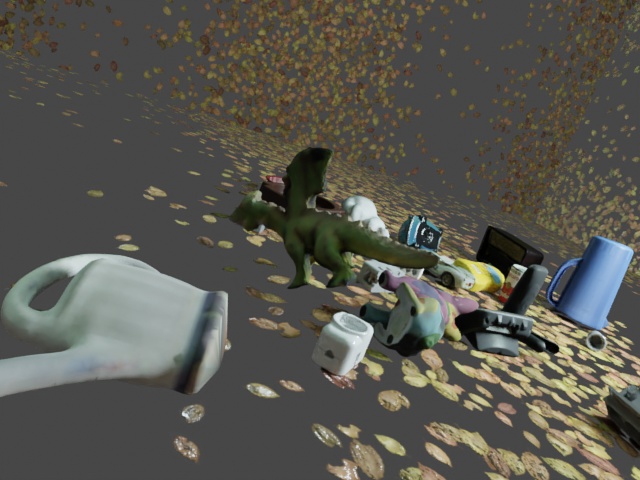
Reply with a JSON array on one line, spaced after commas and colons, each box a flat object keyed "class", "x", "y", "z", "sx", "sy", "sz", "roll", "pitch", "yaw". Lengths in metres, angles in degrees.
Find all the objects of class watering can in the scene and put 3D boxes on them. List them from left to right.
[{"class": "watering can", "x": -0.207, "y": 0.097, "z": 0.511, "sx": 0.224, "sy": 0.103, "sz": 0.352, "roll": 18, "pitch": 15, "yaw": -9}]

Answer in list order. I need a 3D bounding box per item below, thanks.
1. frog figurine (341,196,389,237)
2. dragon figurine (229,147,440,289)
[{"class": "frog figurine", "x": 0.133, "y": -0.062, "z": 1.484, "sx": 0.160, "sy": 0.123, "sz": 0.135, "roll": 19, "pitch": -11, "yaw": 46}, {"class": "dragon figurine", "x": 0.003, "y": -0.046, "z": 0.920, "sx": 0.408, "sy": 0.242, "sz": 0.123, "roll": -9, "pitch": 7, "yaw": 34}]
